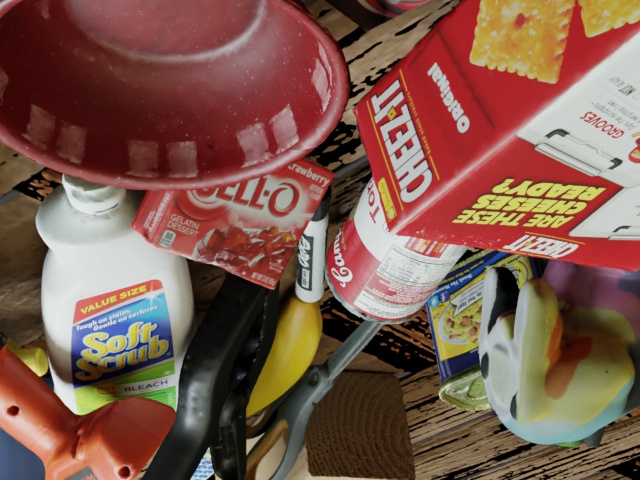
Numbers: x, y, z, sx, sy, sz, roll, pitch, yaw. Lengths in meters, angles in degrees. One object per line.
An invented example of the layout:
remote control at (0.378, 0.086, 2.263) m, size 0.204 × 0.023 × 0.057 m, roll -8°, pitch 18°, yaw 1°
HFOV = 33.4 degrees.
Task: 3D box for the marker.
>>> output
marker at (-0.004, 0.001, 0.650) m, size 0.020 × 0.020 × 0.121 m, roll -5°, pitch 148°, yaw -6°

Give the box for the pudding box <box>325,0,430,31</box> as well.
pudding box at (0.019, -0.135, 0.413) m, size 0.090 × 0.039 × 0.113 m, roll -21°, pitch 146°, yaw 36°

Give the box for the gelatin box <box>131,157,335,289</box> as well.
gelatin box at (-0.045, -0.021, 0.561) m, size 0.089 × 0.030 × 0.073 m, roll 23°, pitch 97°, yaw -41°

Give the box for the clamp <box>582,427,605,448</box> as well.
clamp at (0.236, 0.132, 0.894) m, size 0.171 × 0.039 × 0.120 m, roll 27°, pitch 129°, yaw -35°

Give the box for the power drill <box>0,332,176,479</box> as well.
power drill at (-0.174, 0.065, 0.601) m, size 0.187 × 0.057 × 0.185 m, roll 43°, pitch 142°, yaw -9°

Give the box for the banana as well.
banana at (-0.053, 0.096, 0.772) m, size 0.069 × 0.037 × 0.198 m, roll 23°, pitch 136°, yaw -38°

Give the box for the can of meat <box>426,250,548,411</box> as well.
can of meat at (0.121, 0.053, 0.700) m, size 0.102 × 0.084 × 0.057 m, roll -29°, pitch 143°, yaw 29°

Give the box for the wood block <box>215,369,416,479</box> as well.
wood block at (-0.011, 0.193, 0.886) m, size 0.090 × 0.090 × 0.206 m, roll 7°, pitch 146°, yaw -22°

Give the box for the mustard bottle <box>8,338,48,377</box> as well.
mustard bottle at (-0.272, 0.102, 0.712) m, size 0.192 × 0.058 × 0.096 m, roll -15°, pitch 149°, yaw 9°

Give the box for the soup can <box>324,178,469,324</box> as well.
soup can at (0.050, -0.006, 0.607) m, size 0.068 × 0.068 × 0.102 m, roll 4°, pitch 145°, yaw -19°

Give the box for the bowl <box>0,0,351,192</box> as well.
bowl at (-0.068, -0.084, 0.459) m, size 0.162 × 0.055 × 0.162 m, roll -1°, pitch 153°, yaw -1°

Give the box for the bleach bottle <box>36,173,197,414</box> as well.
bleach bottle at (-0.128, 0.037, 0.641) m, size 0.102 × 0.068 × 0.251 m, roll -6°, pitch 146°, yaw -6°

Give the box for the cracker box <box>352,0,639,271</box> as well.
cracker box at (0.142, -0.074, 0.406) m, size 0.163 × 0.072 × 0.214 m, roll 9°, pitch 145°, yaw -38°

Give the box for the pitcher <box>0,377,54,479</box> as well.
pitcher at (-0.189, 0.219, 0.742) m, size 0.149 × 0.243 × 0.145 m, roll -8°, pitch 148°, yaw 0°

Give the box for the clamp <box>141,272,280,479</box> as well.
clamp at (-0.071, 0.107, 0.677) m, size 0.036 × 0.164 × 0.210 m, roll 24°, pitch 115°, yaw 16°

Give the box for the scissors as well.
scissors at (-0.011, 0.098, 0.789) m, size 0.016 × 0.096 × 0.202 m, roll 20°, pitch 107°, yaw -37°
